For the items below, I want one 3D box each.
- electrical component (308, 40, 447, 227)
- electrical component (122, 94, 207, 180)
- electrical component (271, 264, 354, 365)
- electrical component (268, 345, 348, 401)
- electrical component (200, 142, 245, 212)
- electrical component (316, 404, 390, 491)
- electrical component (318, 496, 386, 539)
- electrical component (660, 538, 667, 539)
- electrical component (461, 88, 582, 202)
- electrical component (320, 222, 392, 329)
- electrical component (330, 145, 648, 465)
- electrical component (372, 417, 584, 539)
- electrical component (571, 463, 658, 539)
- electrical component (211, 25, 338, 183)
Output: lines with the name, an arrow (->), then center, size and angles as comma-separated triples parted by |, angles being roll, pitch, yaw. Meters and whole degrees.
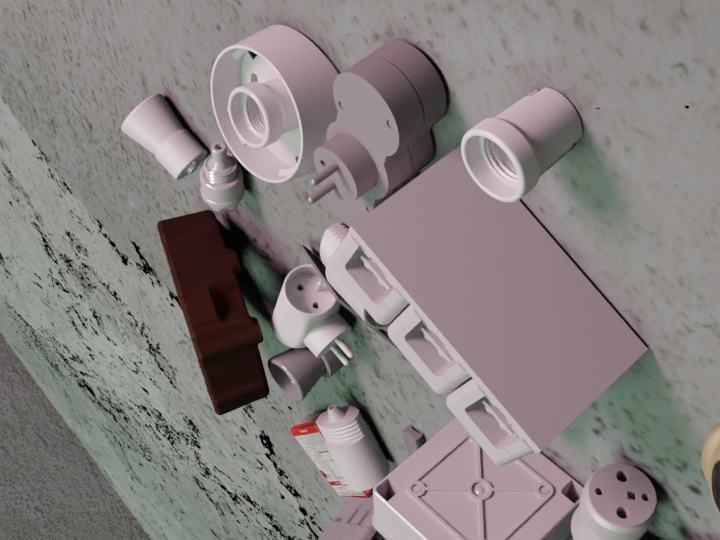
electrical component -> -0.001, -0.063, 0.617 | 0.052, 0.074, 0.138 | 45, 155, 16
electrical component -> -0.158, -0.106, 0.882 | 0.065, 0.044, 0.044 | 47, 156, 1
electrical component -> -0.034, 0.043, 0.861 | 0.079, 0.043, 0.077 | 48, 156, 10
electrical component -> -0.044, 0.078, 0.913 | 0.045, 0.055, 0.045 | 40, 154, 25
electrical component -> -0.109, -0.076, 0.845 | 0.035, 0.035, 0.061 | 41, 152, 24
electrical component -> -0.008, 0.155, 0.972 | 0.043, 0.043, 0.081 | 14, 136, 55
electrical component -> 0.040, 0.285, 1.005 | 0.150, 0.061, 0.089 | 44, 158, -11
electrical component -> 0.200, 0.183, 0.635 | 0.062, 0.043, 0.043 | 33, 150, 40
electrical component -> 0.078, -0.061, 0.512 | 0.040, 0.046, 0.040 | 41, 154, 25
electrical component -> 0.000, 0.000, 0.738 | 0.081, 0.043, 0.043 | 46, 158, 42
electrical component -> 0.067, 0.020, 0.590 | 0.150, 0.089, 0.061 | 50, 156, 6
electrical component -> 0.082, 0.166, 0.744 | 0.109, 0.109, 0.056 | 38, 150, 30
electrical component -> 0.157, 0.150, 0.665 | 0.045, 0.045, 0.055 | 40, 153, 26
electrical component -> -0.047, -0.105, 0.685 | 0.099, 0.064, 0.099 | 30, 135, 36
